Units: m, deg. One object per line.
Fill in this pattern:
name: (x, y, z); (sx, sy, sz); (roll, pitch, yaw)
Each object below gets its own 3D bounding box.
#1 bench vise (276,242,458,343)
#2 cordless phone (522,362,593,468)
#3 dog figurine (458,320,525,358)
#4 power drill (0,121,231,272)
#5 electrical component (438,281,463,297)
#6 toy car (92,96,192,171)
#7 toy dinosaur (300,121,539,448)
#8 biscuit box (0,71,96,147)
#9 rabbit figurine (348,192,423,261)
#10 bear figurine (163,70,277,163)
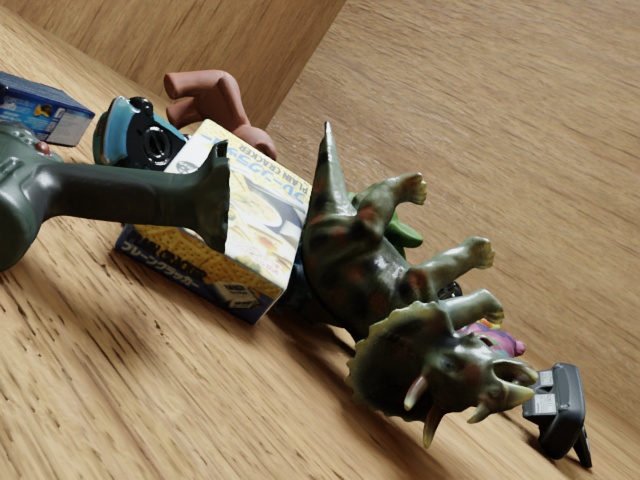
bench vise: (0.033, 0.046, 0.712); (0.223, 0.128, 0.241); (11, 34, -25)
cordless phone: (0.387, 0.301, 0.834); (0.184, 0.089, 0.146); (64, 26, -13)
dog figurine: (0.271, 0.192, 0.946); (0.192, 0.108, 0.219); (39, 11, 32)
power drill: (-0.173, -0.050, 0.418); (0.207, 0.085, 0.232); (7, 22, -17)
electrical component: (0.156, 0.101, 0.803); (0.134, 0.115, 0.058); (38, 42, -62)
toy car: (-0.245, -0.117, 0.723); (0.103, 0.109, 0.161); (0, -14, 30)
toy dinosaur: (0.054, 0.032, 0.565); (0.405, 0.192, 0.131); (47, -22, 34)
biscuit box: (-0.361, -0.161, 0.658); (0.063, 0.059, 0.202); (35, 6, 1)
rabbit figurine: (0.086, -0.021, 0.866); (0.159, 0.121, 0.170); (34, 39, 7)
bear figurine: (-0.154, -0.169, 0.852); (0.196, 0.132, 0.120); (65, -21, 16)
